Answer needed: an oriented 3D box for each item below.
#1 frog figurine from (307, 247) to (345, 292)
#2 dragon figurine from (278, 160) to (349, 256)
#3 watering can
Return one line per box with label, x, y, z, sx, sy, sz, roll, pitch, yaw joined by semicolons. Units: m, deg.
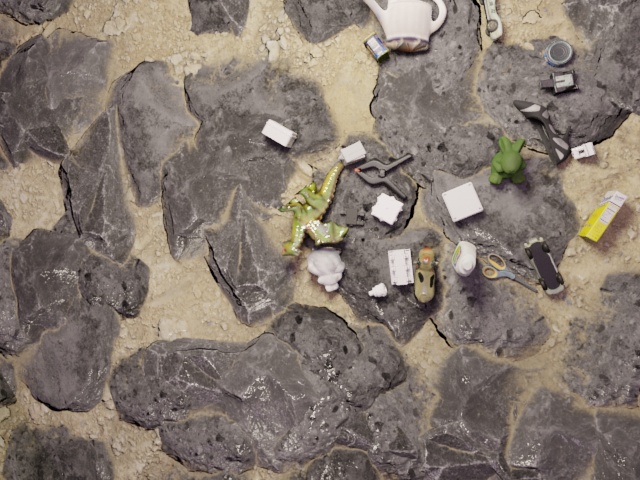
frog figurine;0.022;0.107;1.876;0.137;0.121;0.161;1;80;-7
dragon figurine;0.006;-0.094;1.869;0.411;0.121;0.243;-39;85;-4
watering can;0.270;-0.775;1.807;0.348;0.104;0.224;3;92;-2
